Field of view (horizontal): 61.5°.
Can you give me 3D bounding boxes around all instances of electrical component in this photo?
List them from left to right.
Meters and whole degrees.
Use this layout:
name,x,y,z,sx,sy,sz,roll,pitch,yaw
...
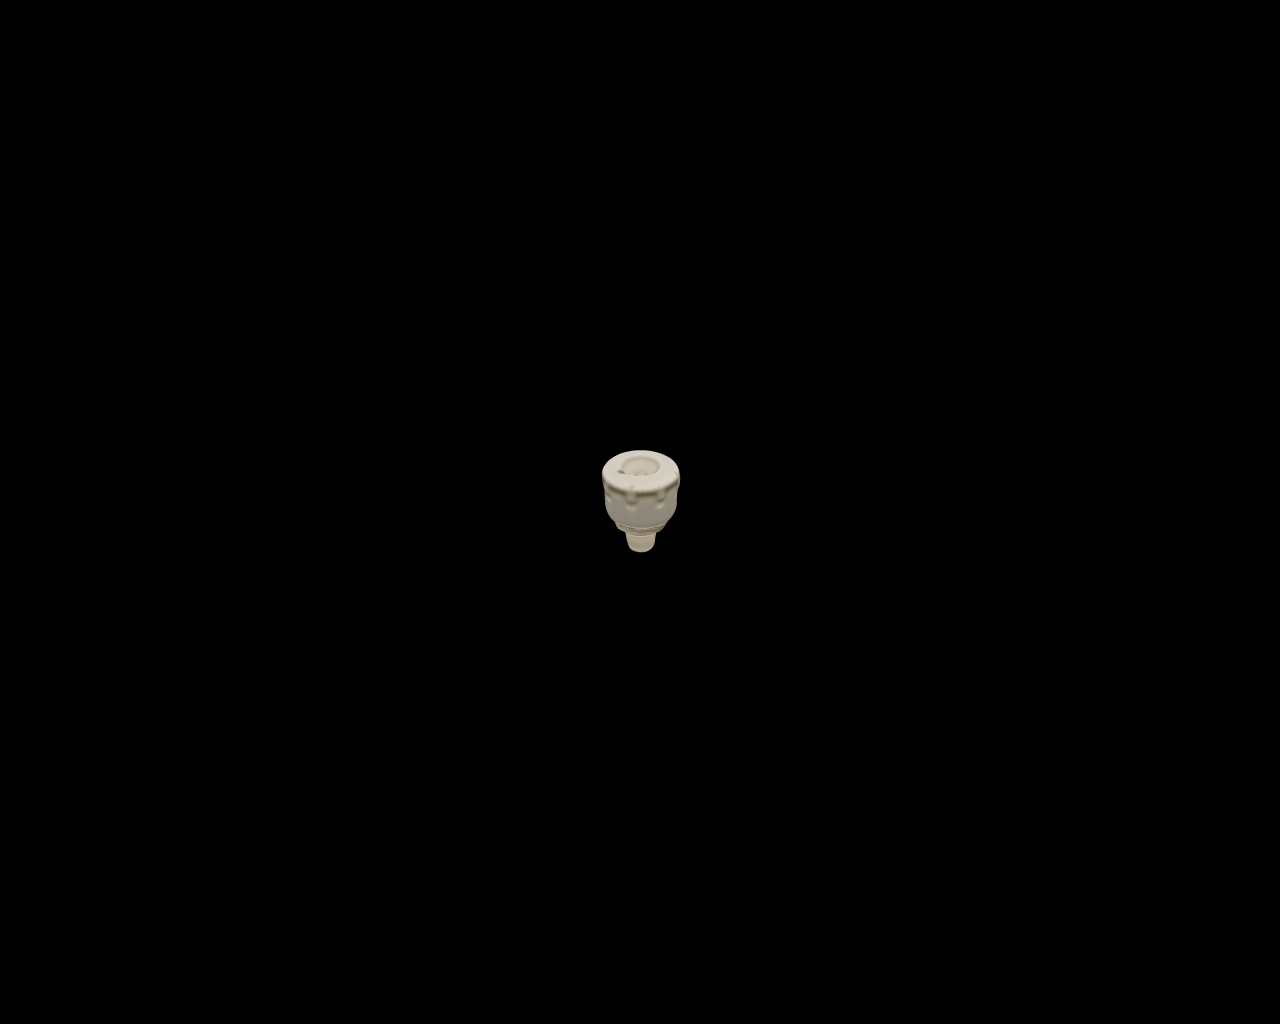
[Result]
name,x,y,z,sx,sy,sz,roll,pitch,yaw
electrical component,0.001,-0.003,0.650,0.048,0.062,0.048,0,34,0
